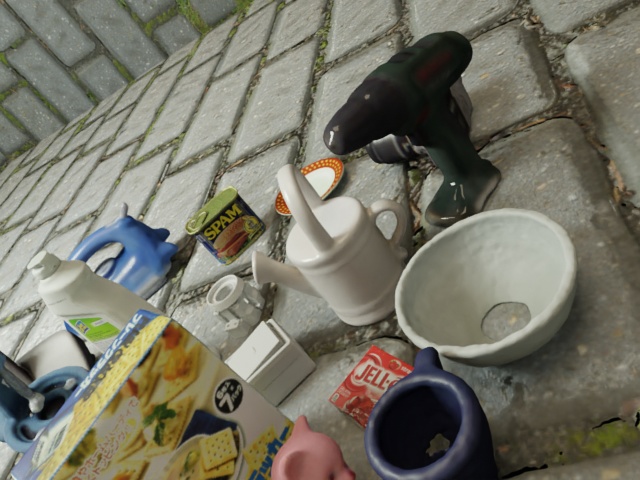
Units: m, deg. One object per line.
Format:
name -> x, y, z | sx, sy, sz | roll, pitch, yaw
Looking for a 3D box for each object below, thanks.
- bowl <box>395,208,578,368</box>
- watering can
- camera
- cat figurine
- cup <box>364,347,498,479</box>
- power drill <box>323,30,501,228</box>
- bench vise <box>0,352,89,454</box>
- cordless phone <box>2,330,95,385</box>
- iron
bowl -> 0.157, 0.054, 0.522 | 0.167, 0.075, 0.167 | -26, 34, 20
watering can -> 0.006, 0.003, 0.625 | 0.173, 0.195, 0.100 | -41, 32, -4
camera -> 0.131, -0.171, 0.807 | 0.136, 0.101, 0.143 | -14, 40, 34
cat figurine -> -0.009, 0.211, 0.451 | 0.067, 0.118, 0.128 | -7, 44, 40
cup -> 0.095, 0.151, 0.442 | 0.091, 0.095, 0.118 | -19, 37, 28
power drill -> 0.119, -0.117, 0.648 | 0.075, 0.209, 0.230 | 5, 52, 48
bench vise -> -0.380, 0.217, 0.722 | 0.207, 0.220, 0.121 | -29, 33, 15
cordless phone -> -0.450, 0.183, 0.870 | 0.147, 0.185, 0.094 | -38, 32, 1
iron -> -0.379, 0.057, 0.999 | 0.258, 0.142, 0.118 | -42, 32, -5
